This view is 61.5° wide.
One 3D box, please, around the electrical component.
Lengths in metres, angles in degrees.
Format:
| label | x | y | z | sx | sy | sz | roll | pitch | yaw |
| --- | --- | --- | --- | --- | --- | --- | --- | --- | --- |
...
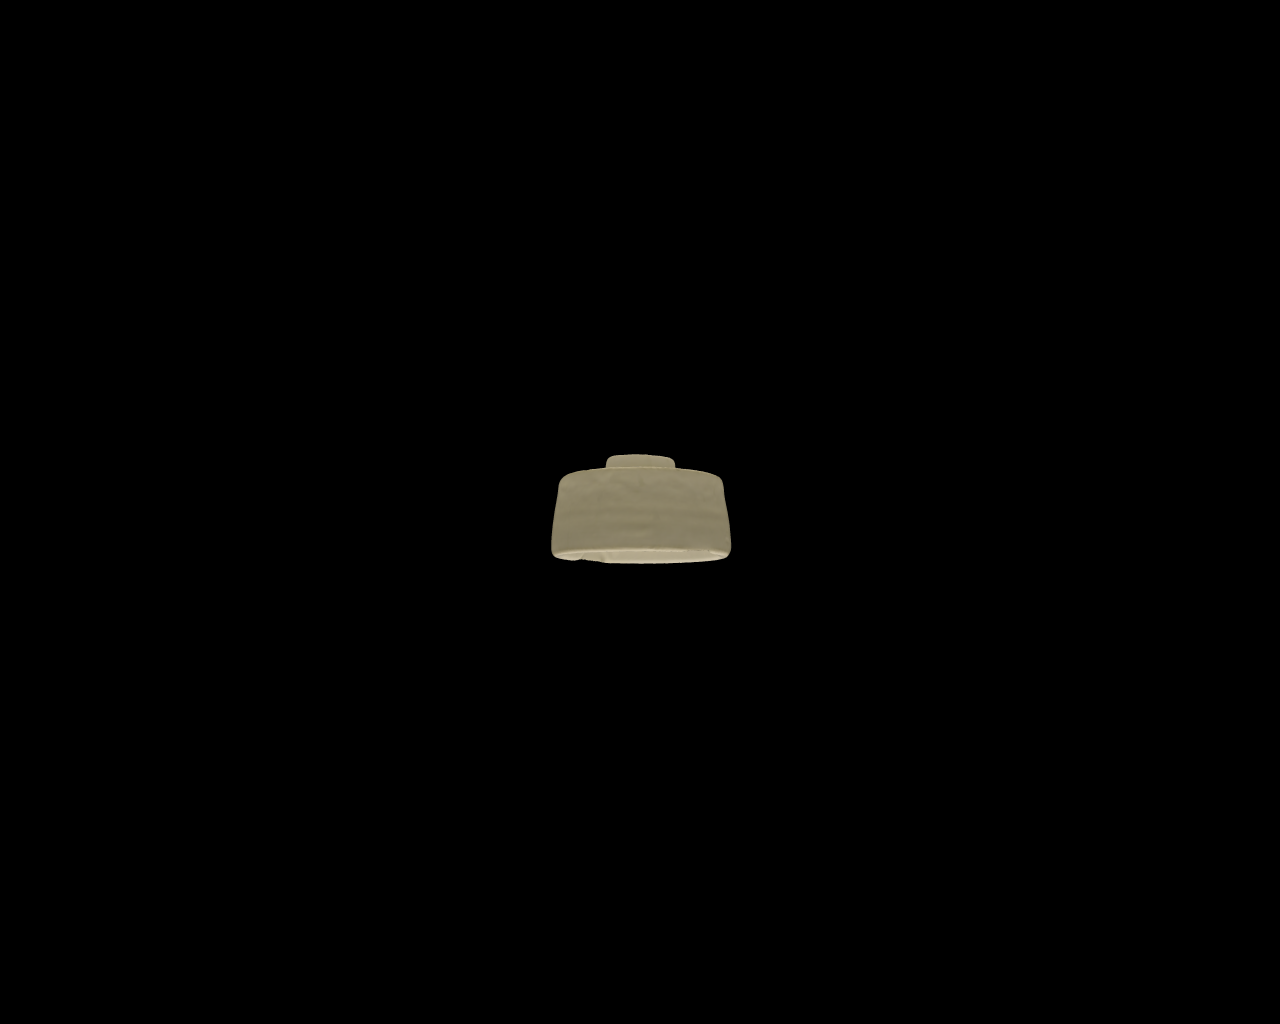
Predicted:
| label | x | y | z | sx | sy | sz | roll | pitch | yaw |
| --- | --- | --- | --- | --- | --- | --- | --- | --- | --- |
| electrical component | 0.001 | -0.003 | 0.650 | 0.108 | 0.060 | 0.108 | 0 | -7 | 0 |
